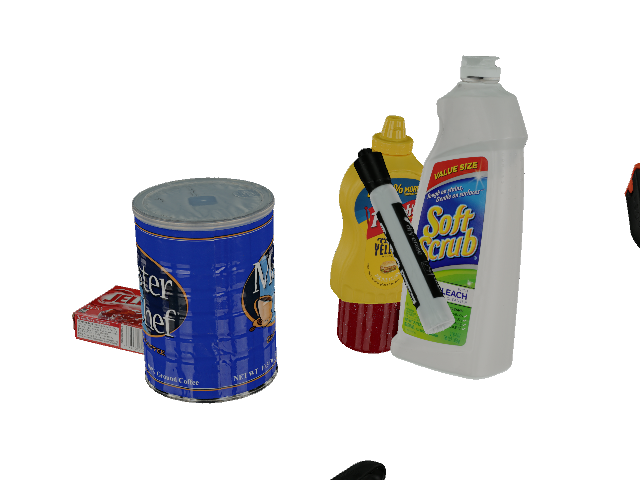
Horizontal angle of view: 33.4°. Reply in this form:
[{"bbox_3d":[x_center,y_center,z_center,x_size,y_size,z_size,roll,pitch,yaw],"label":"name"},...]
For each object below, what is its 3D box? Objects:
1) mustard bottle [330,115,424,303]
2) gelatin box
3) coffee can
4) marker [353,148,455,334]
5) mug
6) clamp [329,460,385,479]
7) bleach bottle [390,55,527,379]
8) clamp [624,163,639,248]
[{"bbox_3d":[0.066,-0.032,1.084,0.096,0.192,0.058,-2,22,-17],"label":"mustard bottle"},{"bbox_3d":[-0.170,0.072,0.981,0.089,0.030,0.073,10,22,20],"label":"gelatin box"},{"bbox_3d":[-0.084,0.035,0.793,0.103,0.140,0.103,0,20,0],"label":"coffee can"},{"bbox_3d":[0.048,-0.002,0.635,0.020,0.121,0.020,-19,-20,-7],"label":"marker"},{"bbox_3d":[0.073,0.091,1.329,0.117,0.081,0.093,22,31,32],"label":"mug"},{"bbox_3d":[-0.043,0.196,0.644,0.210,0.036,0.164,-4,28,2],"label":"clamp"},{"bbox_3d":[0.114,-0.022,0.858,0.103,0.251,0.067,13,16,42],"label":"bleach bottle"},{"bbox_3d":[0.269,0.009,0.697,0.120,0.039,0.171,-4,46,-23],"label":"clamp"}]
